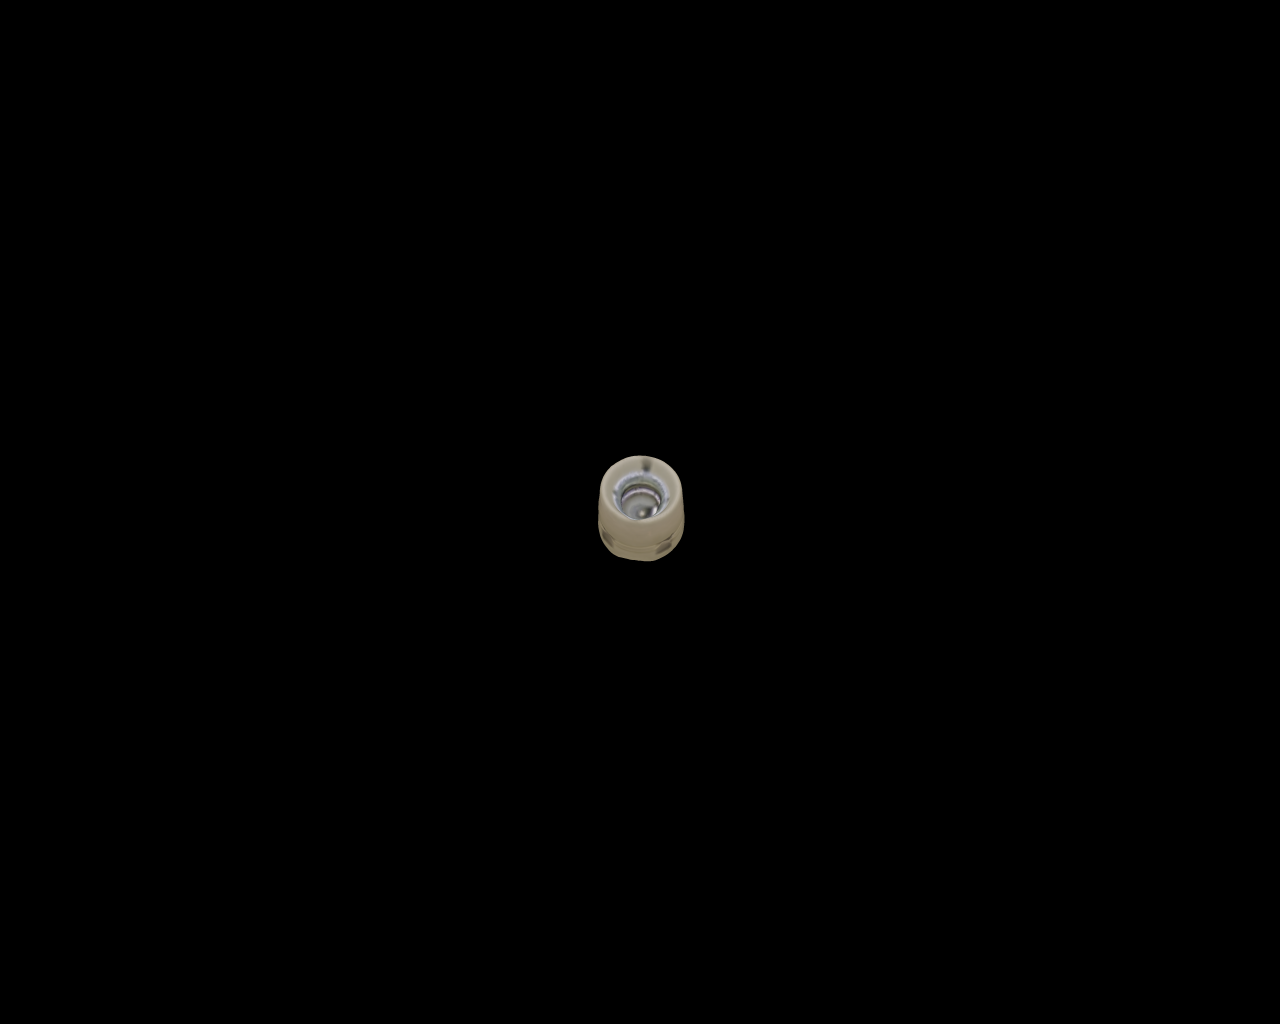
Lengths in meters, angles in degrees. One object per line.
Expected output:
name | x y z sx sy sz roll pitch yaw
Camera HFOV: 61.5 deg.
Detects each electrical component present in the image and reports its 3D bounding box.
electrical component | 0.001 -0.003 0.650 0.055 0.055 0.047 0 -30 0
